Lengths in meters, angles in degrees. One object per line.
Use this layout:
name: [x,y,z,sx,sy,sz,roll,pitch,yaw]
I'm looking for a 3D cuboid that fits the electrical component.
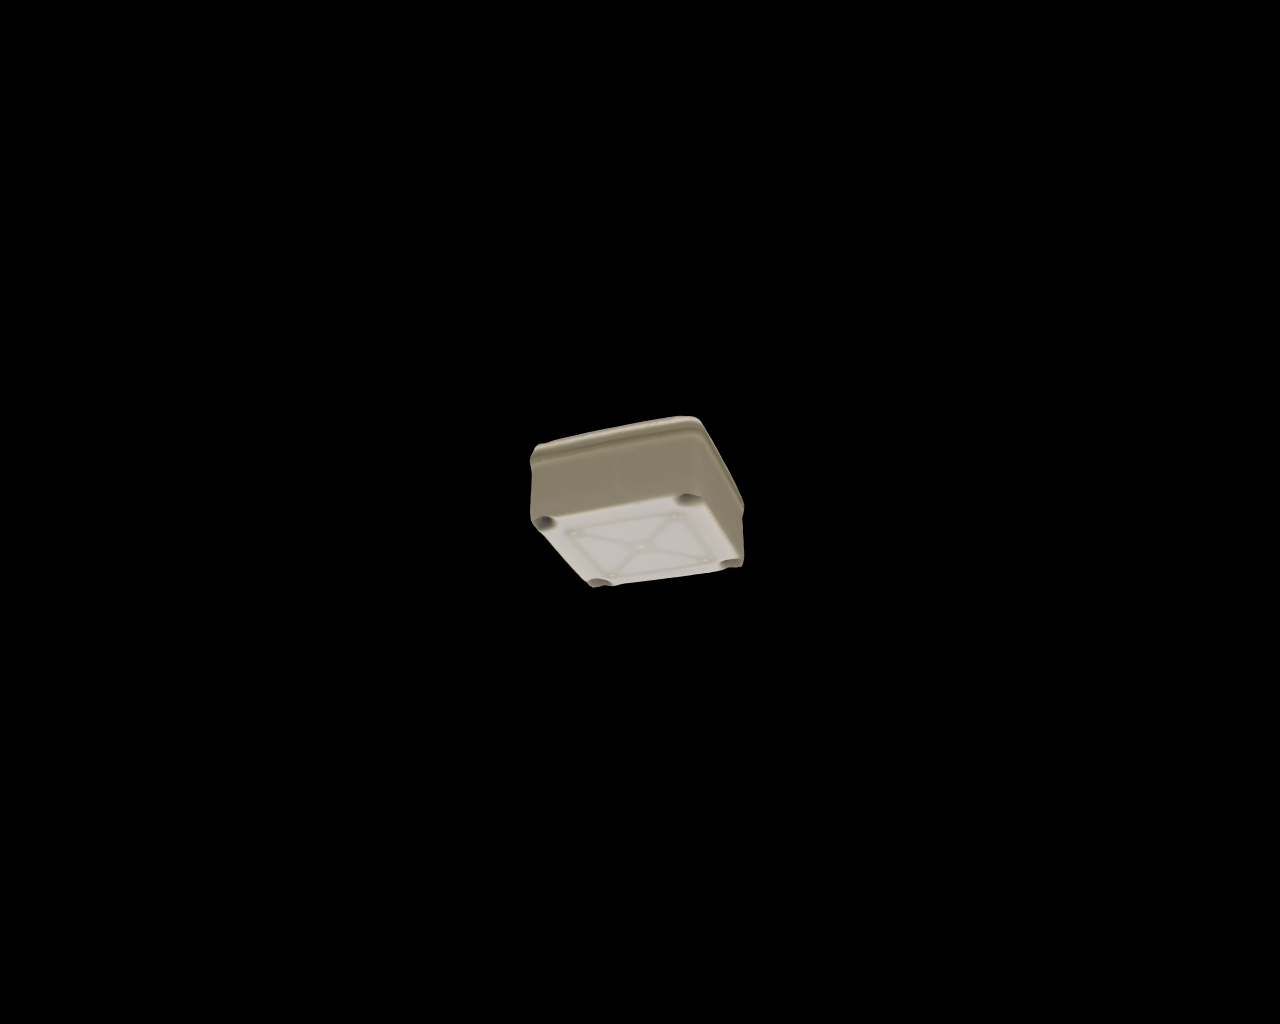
electrical component: [0.001,-0.003,0.650,0.109,0.056,0.108,-9,-30,17]
